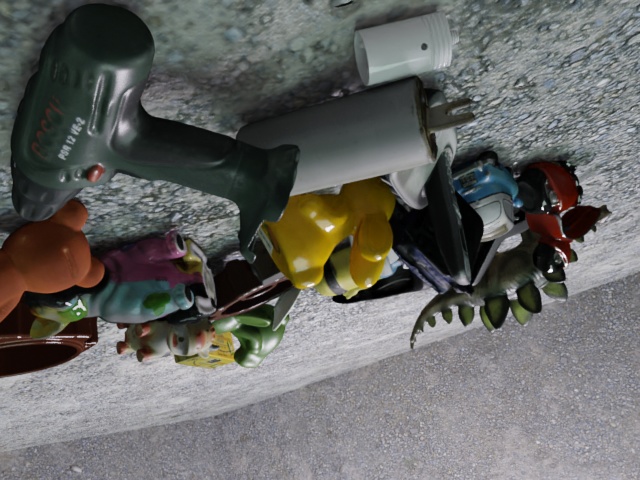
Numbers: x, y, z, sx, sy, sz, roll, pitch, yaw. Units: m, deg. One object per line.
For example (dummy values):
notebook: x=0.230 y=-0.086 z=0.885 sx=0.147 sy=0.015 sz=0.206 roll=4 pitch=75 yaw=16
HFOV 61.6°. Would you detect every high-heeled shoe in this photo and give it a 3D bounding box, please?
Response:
high-heeled shoe: x=0.131 y=0.077 z=1.012 sx=0.145 sy=0.086 sz=0.249 roll=-26 pitch=-173 yaw=-31

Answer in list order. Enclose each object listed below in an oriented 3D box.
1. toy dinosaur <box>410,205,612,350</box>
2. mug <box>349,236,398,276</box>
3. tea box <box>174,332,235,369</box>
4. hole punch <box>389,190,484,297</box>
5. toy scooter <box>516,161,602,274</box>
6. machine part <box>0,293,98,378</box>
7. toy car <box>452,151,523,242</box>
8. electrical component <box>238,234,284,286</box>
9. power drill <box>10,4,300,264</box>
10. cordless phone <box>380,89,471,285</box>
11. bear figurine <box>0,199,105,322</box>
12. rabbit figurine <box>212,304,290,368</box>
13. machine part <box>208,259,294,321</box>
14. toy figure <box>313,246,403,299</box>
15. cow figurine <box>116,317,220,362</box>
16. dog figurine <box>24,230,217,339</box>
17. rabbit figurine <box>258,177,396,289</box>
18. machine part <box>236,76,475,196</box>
toy dinosaur: x=0.335 y=0.071 z=1.028 sx=0.105 sy=0.198 sz=0.471 roll=7 pitch=148 yaw=-42
mug: x=0.075 y=-0.009 z=0.756 sx=0.081 sy=0.109 sz=0.107 roll=-13 pitch=147 yaw=11
tea box: x=-0.237 y=0.204 z=1.097 sx=0.068 sy=0.098 sz=0.169 roll=-18 pitch=162 yaw=8
hole punch: x=0.136 y=0.000 z=0.685 sx=0.092 sy=0.116 sz=0.142 roll=-13 pitch=134 yaw=46
toy scooter: x=0.375 y=-0.049 z=0.828 sx=0.135 sy=0.183 sz=0.075 roll=-28 pitch=-158 yaw=-17
machine part: x=-0.443 y=0.135 z=0.767 sx=0.201 sy=0.087 sz=0.201 roll=-28 pitch=157 yaw=28
toy car: x=0.230 y=-0.052 z=0.755 sx=0.109 sy=0.103 sz=0.161 roll=-24 pitch=161 yaw=19
electrical component: x=-0.059 y=0.017 z=0.732 sx=0.078 sy=0.102 sz=0.045 roll=-21 pitch=158 yaw=-15
power drill: x=-0.132 y=-0.056 z=0.428 sx=0.207 sy=0.086 sz=0.232 roll=26 pitch=138 yaw=-13
cordless phone: x=0.114 y=-0.047 z=0.555 sx=0.089 sy=0.184 sz=0.146 roll=-17 pitch=161 yaw=18
bear figurine: x=-0.338 y=0.025 z=0.548 sx=0.196 sy=0.132 sz=0.120 roll=-37 pitch=138 yaw=-36
rabbit figurine: x=-0.151 y=0.160 z=1.027 sx=0.159 sy=0.121 sz=0.170 roll=-33 pitch=140 yaw=31
machine part: x=-0.103 y=0.067 z=0.849 sx=0.179 sy=0.056 sz=0.179 roll=-25 pitch=167 yaw=-6
toy figure: x=0.065 y=0.038 z=0.908 sx=0.180 sy=0.082 sz=0.089 roll=-22 pitch=149 yaw=31
cow figurine: x=-0.260 y=0.166 z=0.931 sx=0.127 sy=0.085 sz=0.195 roll=-6 pitch=-179 yaw=-42
dog figurine: x=-0.263 y=0.067 z=0.700 sx=0.219 sy=0.108 sz=0.191 roll=-12 pitch=164 yaw=3
rabbit figurine: x=0.022 y=-0.027 z=0.628 sx=0.173 sy=0.162 sz=0.121 roll=-27 pitch=153 yaw=-22
machine part: x=0.014 y=-0.088 z=0.484 sx=0.243 sy=0.079 sz=0.079 roll=-11 pitch=163 yaw=21
